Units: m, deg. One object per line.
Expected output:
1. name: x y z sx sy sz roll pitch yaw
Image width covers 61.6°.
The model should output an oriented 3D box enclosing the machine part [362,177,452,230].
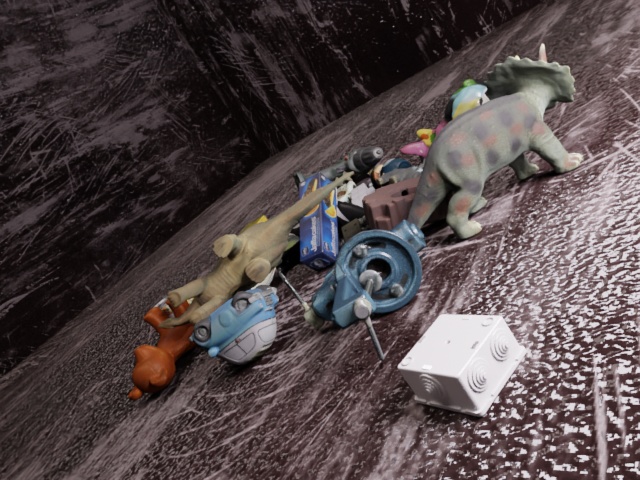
1. machine part: 0.160 -0.068 0.958 0.179 0.056 0.179 -15 15 4

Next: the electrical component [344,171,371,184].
1. electrical component: 0.111 -0.177 1.509 0.102 0.045 0.078 -32 -13 -2

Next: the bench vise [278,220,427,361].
1. bench vise: 0.049 0.066 0.742 0.224 0.128 0.240 -29 9 15

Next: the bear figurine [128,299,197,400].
1. bear figurine: -0.323 0.213 1.074 0.120 0.132 0.196 -32 8 30

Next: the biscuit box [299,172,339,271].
1. biscuit box: -0.003 -0.038 1.104 0.063 0.059 0.203 -24 51 30

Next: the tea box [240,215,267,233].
1. tea box: -0.171 0.020 1.391 0.068 0.098 0.170 -27 18 28

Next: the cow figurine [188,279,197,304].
1. cow figurine: -0.214 0.129 1.186 0.167 0.098 0.068 -11 51 37

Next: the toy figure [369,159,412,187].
1. toy figure: 0.168 -0.165 1.325 0.064 0.057 0.154 1 -2 -25

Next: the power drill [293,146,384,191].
1. power drill: 0.040 -0.176 1.362 0.207 0.086 0.232 -29 6 -9

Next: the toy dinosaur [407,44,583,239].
1. toy dinosaur: 0.244 -0.138 0.817 0.405 0.192 0.131 -35 13 -6

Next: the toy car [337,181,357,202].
1. toy car: 0.049 -0.090 1.339 0.073 0.056 0.202 -27 16 26

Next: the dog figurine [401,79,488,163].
1. dog figurine: 0.263 -0.224 1.091 0.219 0.191 0.108 5 46 44

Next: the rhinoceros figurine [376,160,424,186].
1. rhinoceros figurine: 0.196 -0.118 1.104 0.112 0.073 0.190 -28 11 -17

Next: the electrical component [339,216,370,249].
1. electrical component: 0.068 -0.015 1.104 0.094 0.021 0.063 -33 32 12

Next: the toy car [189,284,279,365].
1. toy car: -0.126 0.148 0.887 0.162 0.103 0.109 -36 -9 22

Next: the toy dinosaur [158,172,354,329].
1. toy dinosaur: -0.126 0.028 1.001 0.471 0.105 0.198 -37 -1 15

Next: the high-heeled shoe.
1. high-heeled shoe: -0.002 -0.004 1.179 0.249 0.086 0.145 -7 51 44
